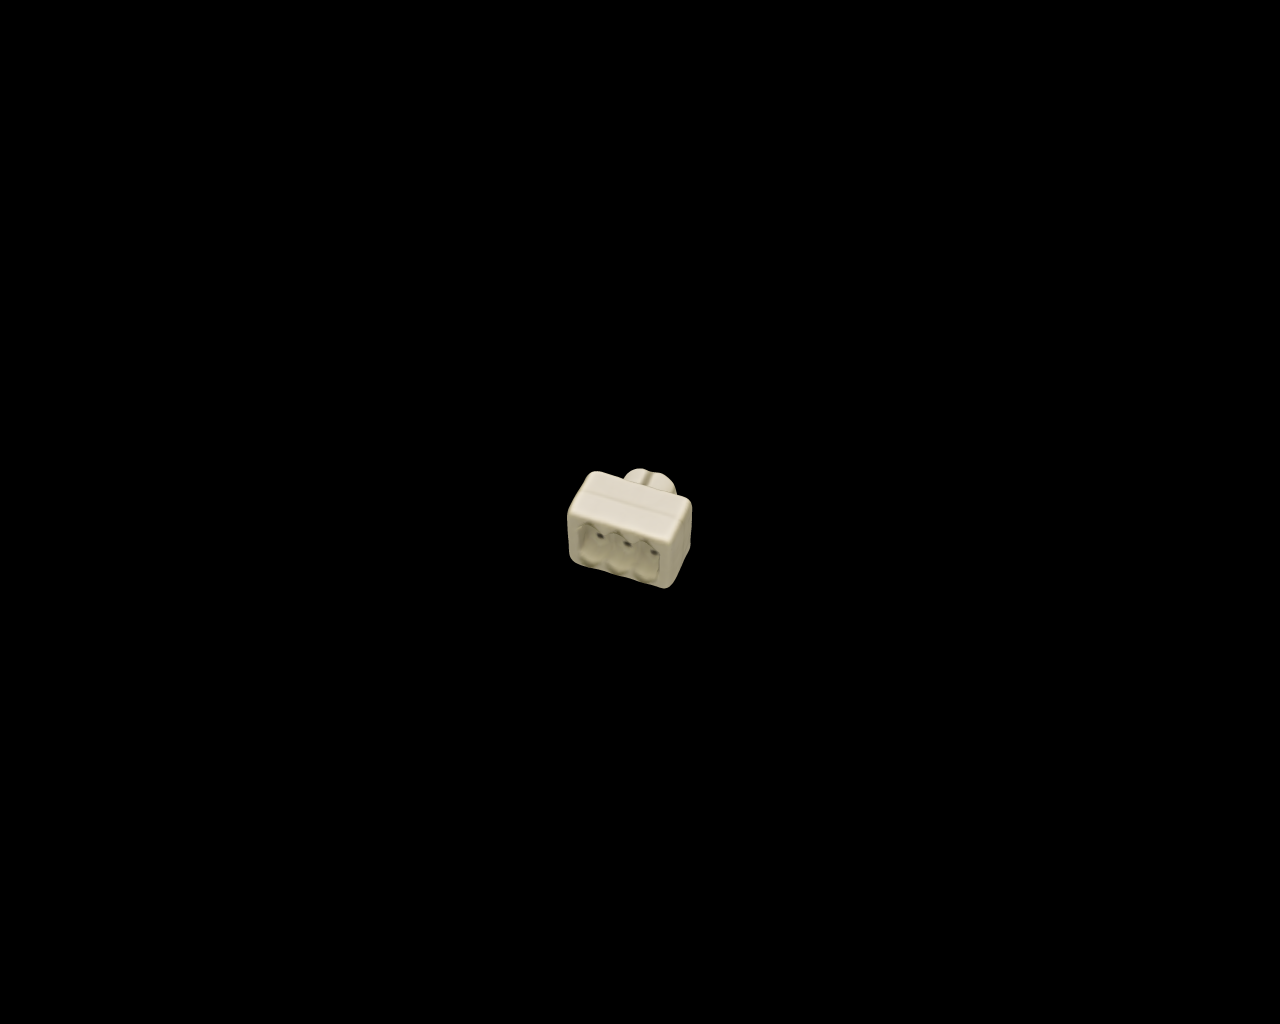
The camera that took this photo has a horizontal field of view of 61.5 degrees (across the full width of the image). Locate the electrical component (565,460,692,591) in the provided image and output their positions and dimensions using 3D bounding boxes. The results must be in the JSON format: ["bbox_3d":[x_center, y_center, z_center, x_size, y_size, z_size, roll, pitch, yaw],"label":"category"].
[{"bbox_3d":[0.001,-0.003,0.650,0.066,0.077,0.047,17,-39,14],"label":"electrical component"}]
